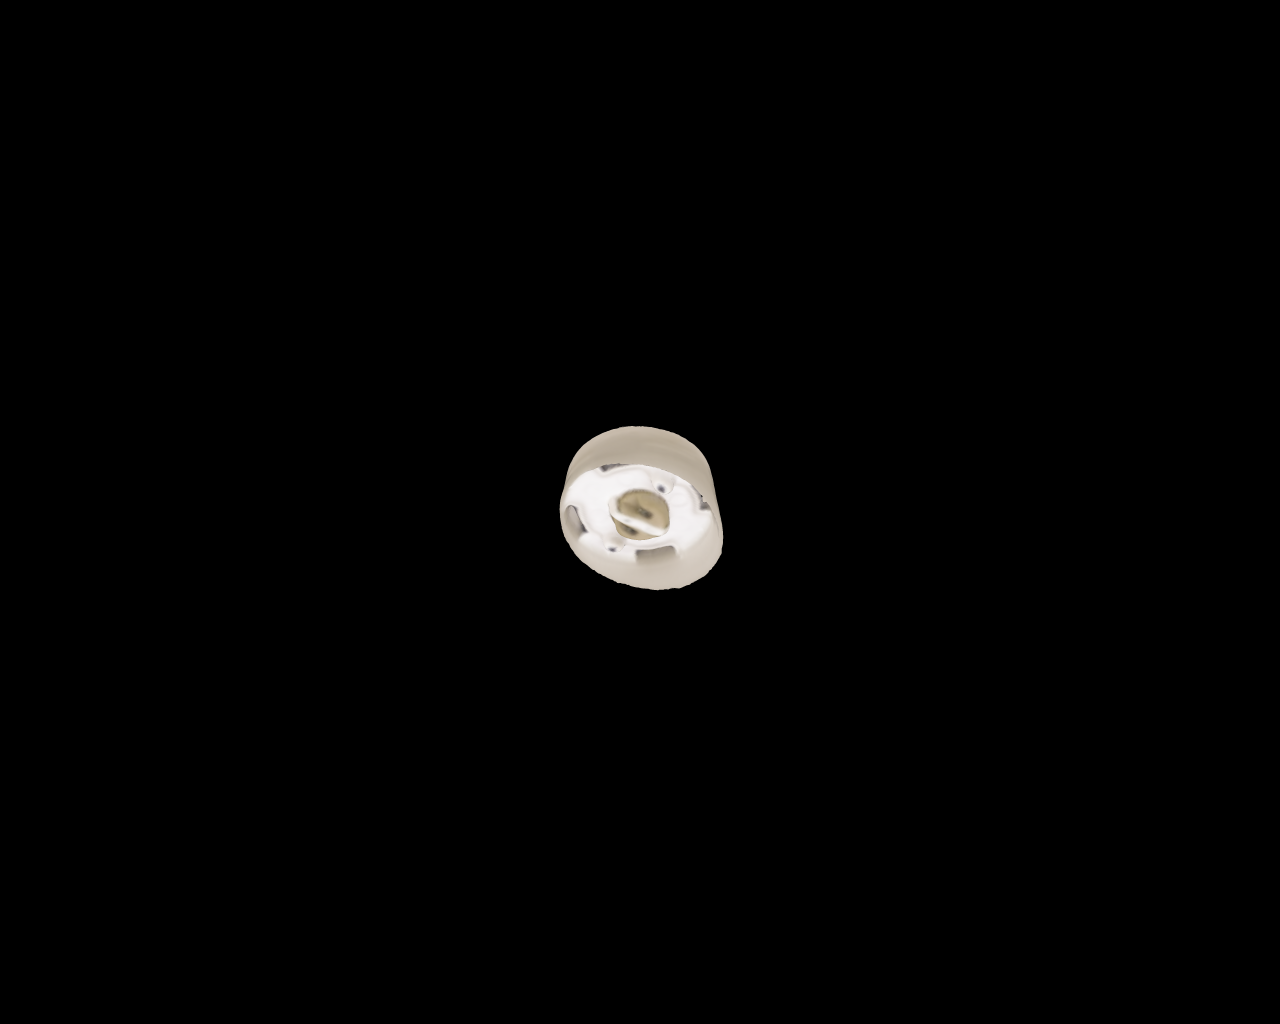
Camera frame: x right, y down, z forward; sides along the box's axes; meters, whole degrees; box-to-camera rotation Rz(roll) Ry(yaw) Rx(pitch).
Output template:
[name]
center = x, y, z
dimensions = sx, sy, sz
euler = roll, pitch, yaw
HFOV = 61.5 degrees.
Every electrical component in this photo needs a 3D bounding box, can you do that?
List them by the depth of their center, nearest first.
[electrical component]
center = 0.001, -0.003, 0.650
dimensions = 0.099, 0.064, 0.099
euler = 0, -44, 0
